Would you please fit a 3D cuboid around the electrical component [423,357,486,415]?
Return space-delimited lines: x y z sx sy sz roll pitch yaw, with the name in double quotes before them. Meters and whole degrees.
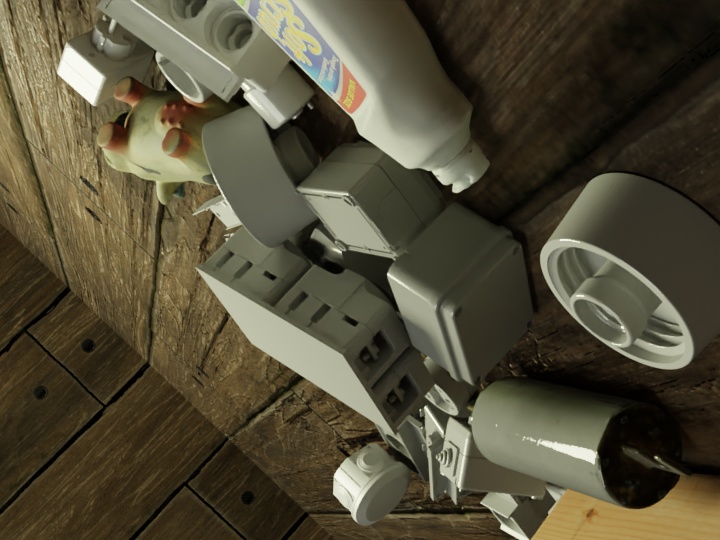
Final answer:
"electrical component" 0.081 0.094 0.962 0.055 0.047 0.055 39 162 15

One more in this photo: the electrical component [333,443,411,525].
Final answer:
"electrical component" 0.013 0.233 1.171 0.051 0.080 0.080 39 163 34

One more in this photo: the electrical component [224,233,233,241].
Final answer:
"electrical component" -0.088 -0.015 1.050 0.121 0.079 0.063 -3 110 67

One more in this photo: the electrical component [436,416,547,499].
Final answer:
"electrical component" 0.115 0.162 0.956 0.096 0.061 0.062 8 -177 -13

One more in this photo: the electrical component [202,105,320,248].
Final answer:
"electrical component" -0.065 -0.078 0.817 0.108 0.060 0.108 58 -166 -23

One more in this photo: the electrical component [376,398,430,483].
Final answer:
"electrical component" 0.060 0.167 1.155 0.079 0.063 0.121 31 159 36

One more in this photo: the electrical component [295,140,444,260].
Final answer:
"electrical component" 0.005 -0.053 0.760 0.061 0.061 0.096 51 161 -25

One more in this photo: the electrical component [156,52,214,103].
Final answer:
"electrical component" -0.120 -0.160 0.812 0.055 0.047 0.055 39 162 15

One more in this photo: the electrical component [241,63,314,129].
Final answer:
"electrical component" -0.068 -0.136 0.762 0.078 0.040 0.040 47 163 -12

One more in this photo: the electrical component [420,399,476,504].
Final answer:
"electrical component" 0.096 0.172 1.057 0.063 0.079 0.121 55 165 31

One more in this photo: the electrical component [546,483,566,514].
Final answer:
"electrical component" 0.191 0.209 0.938 0.047 0.076 0.066 52 161 -24

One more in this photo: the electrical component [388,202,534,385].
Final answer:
"electrical component" 0.074 0.019 0.749 0.057 0.078 0.113 34 161 32

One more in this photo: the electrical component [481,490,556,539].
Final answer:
"electrical component" 0.163 0.228 1.068 0.042 0.064 0.081 20 151 55

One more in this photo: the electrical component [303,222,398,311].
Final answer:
"electrical component" 0.000 0.000 0.896 0.089 0.061 0.150 43 163 2

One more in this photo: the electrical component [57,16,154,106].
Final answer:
"electrical component" -0.214 -0.193 0.928 0.047 0.066 0.076 41 134 6

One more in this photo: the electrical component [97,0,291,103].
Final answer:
"electrical component" -0.104 -0.172 0.717 0.121 0.078 0.063 37 -176 20

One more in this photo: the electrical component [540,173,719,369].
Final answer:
"electrical component" 0.148 0.007 0.584 0.108 0.060 0.108 39 162 15

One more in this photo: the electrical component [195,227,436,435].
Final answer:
"electrical component" -0.034 0.041 0.856 0.186 0.060 0.105 27 156 43

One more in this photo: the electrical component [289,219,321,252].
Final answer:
"electrical component" -0.076 -0.043 0.933 0.076 0.047 0.083 37 140 2
